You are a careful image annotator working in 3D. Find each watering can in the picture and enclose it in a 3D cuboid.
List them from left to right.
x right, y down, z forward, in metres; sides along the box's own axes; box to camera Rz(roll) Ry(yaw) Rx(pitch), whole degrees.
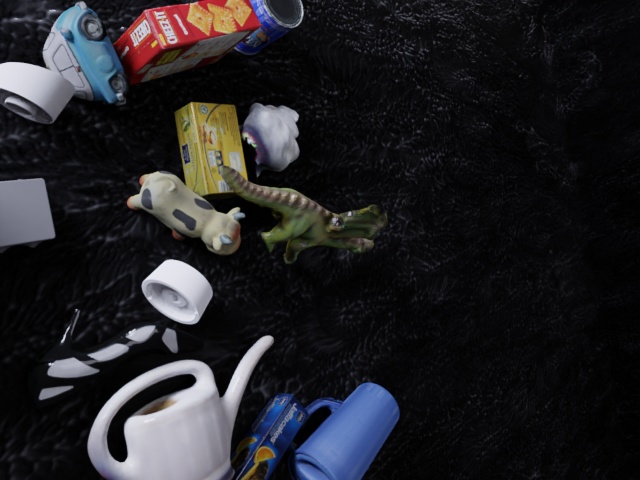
[{"bbox_3d":[-0.190,0.298,0.835,0.350,0.103,0.224,-14,92,-43],"label":"watering can"}]

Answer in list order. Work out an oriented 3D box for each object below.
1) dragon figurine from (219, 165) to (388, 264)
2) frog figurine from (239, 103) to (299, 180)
[{"bbox_3d":[0.003,-0.048,0.959,0.404,0.242,0.124,49,38,-65],"label":"dragon figurine"},{"bbox_3d":[-0.089,-0.215,1.032,0.162,0.121,0.137,-39,89,-28],"label":"frog figurine"}]
